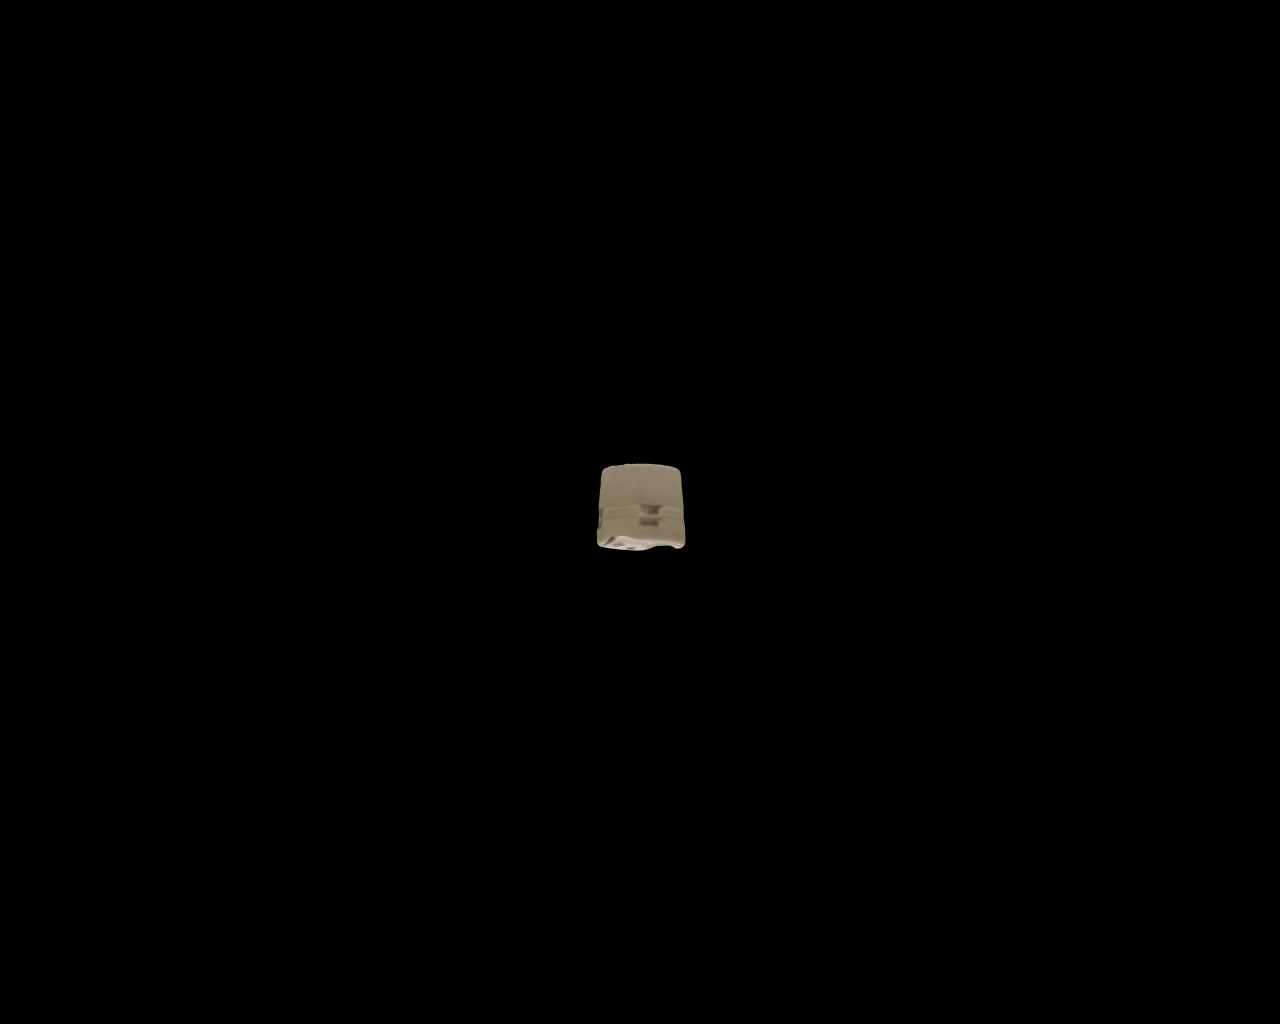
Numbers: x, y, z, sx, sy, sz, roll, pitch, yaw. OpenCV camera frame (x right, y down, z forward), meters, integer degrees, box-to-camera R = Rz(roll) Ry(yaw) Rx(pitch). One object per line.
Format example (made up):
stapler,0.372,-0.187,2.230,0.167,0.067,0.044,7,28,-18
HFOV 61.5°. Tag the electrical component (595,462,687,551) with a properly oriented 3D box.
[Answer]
electrical component,0.001,-0.003,0.650,0.055,0.047,0.055,0,-8,0
